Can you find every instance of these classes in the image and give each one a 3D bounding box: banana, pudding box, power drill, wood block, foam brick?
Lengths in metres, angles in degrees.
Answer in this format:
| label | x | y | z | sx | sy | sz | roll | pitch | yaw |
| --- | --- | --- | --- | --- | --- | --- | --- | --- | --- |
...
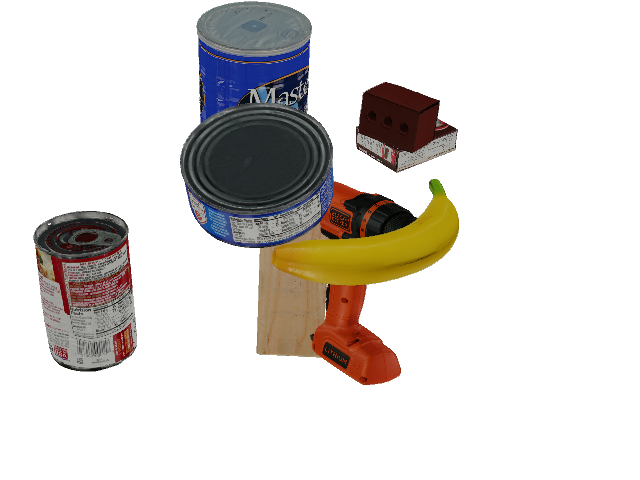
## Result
| label | x | y | z | sx | sy | sz | roll | pitch | yaw |
| --- | --- | --- | --- | --- | --- | --- | --- | --- | --- |
| banana | 0.052 | 0.003 | 0.856 | 0.197 | 0.037 | 0.070 | -22 | 44 | -40 |
| pudding box | 0.119 | -0.141 | 1.472 | 0.113 | 0.039 | 0.090 | -24 | 40 | -29 |
| power drill | 0.051 | 0.046 | 1.076 | 0.057 | 0.188 | 0.185 | -8 | 22 | -32 |
| wood block | -0.036 | 0.039 | 1.397 | 0.090 | 0.206 | 0.091 | 3 | 23 | -2 |
| foam brick | 0.090 | -0.143 | 1.232 | 0.078 | 0.053 | 0.051 | 23 | 34 | 27 |

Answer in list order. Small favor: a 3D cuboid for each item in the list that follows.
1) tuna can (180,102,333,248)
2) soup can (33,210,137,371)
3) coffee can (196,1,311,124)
| label | x | y | z | sx | sy | sz | roll | pitch | yaw |
| --- | --- | --- | --- | --- | --- | --- | --- | --- | --- |
| tuna can | -0.035 | -0.037 | 0.606 | 0.086 | 0.086 | 0.034 | 0 | -40 | 4 |
| soup can | -0.173 | 0.038 | 0.797 | 0.068 | 0.102 | 0.068 | 0 | 28 | 0 |
| coffee can | -0.062 | -0.136 | 0.989 | 0.103 | 0.140 | 0.103 | 2 | 36 | -2 |
